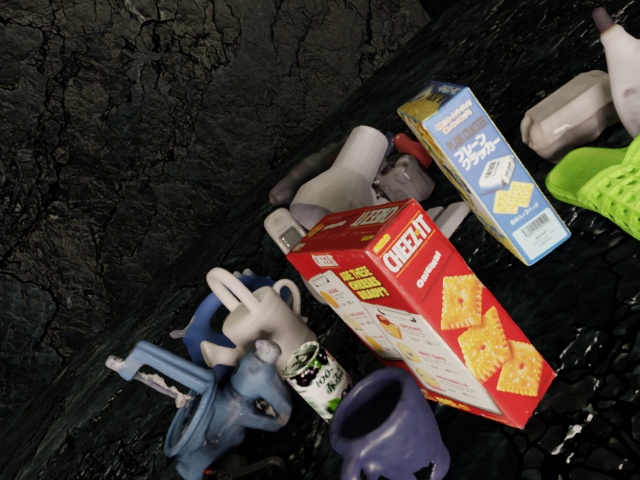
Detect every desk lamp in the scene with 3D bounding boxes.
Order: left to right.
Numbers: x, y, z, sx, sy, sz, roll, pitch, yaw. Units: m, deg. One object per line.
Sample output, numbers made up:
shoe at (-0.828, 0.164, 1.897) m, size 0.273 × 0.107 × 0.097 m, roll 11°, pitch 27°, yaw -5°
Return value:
desk lamp at (0.085, -0.051, 0.859) m, size 0.203 × 0.214 × 0.117 m, roll -48°, pitch 17°, yaw -24°

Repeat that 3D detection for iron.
iron at (-0.151, 0.135, 1.045) m, size 0.118 × 0.141 × 0.259 m, roll -22°, pitch 24°, yaw 49°

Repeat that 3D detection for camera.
camera at (0.151, -0.128, 1.127) m, size 0.142 × 0.101 × 0.137 m, roll -25°, pitch 22°, yaw 45°

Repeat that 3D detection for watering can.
watering can at (-0.104, 0.123, 0.871) m, size 0.100 × 0.194 × 0.173 m, roll -26°, pitch 21°, yaw 42°

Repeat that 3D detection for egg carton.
egg carton at (0.363, -0.179, 0.819) m, size 0.150 × 0.069 × 0.107 m, roll -36°, pitch 16°, yaw 16°

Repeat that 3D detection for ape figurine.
ape figurine at (0.192, -0.189, 1.211) m, size 0.077 × 0.092 × 0.076 m, roll -31°, pitch 19°, yaw 32°

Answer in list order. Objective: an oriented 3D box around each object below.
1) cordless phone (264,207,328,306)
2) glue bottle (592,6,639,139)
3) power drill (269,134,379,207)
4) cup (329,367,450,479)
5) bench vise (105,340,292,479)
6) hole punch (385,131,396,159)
cordless phone at (0.009, 0.003, 0.945) m, size 0.147 × 0.185 × 0.094 m, roll -39°, pitch 16°, yaw 5°
glue bottle at (0.367, -0.198, 0.668) m, size 0.078 × 0.173 × 0.037 m, roll -21°, pitch 25°, yaw 51°
power drill at (0.046, -0.077, 1.032) m, size 0.230 × 0.209 × 0.075 m, roll -47°, pitch 17°, yaw -22°
cup at (0.065, 0.182, 0.492) m, size 0.091 × 0.095 × 0.118 m, roll -28°, pitch 20°, yaw 38°
bench vise at (-0.158, 0.190, 0.764) m, size 0.208 × 0.220 × 0.121 m, roll -45°, pitch 16°, yaw -15°
hole punch at (0.151, -0.182, 1.291) m, size 0.101 × 0.091 × 0.108 m, roll -38°, pitch 16°, yaw 10°
